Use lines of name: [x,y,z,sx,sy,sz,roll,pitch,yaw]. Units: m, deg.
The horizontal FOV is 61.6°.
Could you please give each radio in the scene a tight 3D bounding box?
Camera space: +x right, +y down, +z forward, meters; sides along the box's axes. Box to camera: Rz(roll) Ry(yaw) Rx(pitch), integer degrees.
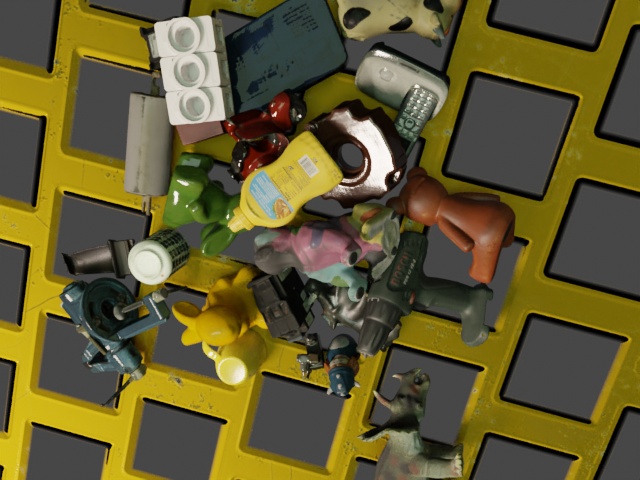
radio: [-0.071,-0.294,0.875,0.230,0.073,0.131,-26,100,12]

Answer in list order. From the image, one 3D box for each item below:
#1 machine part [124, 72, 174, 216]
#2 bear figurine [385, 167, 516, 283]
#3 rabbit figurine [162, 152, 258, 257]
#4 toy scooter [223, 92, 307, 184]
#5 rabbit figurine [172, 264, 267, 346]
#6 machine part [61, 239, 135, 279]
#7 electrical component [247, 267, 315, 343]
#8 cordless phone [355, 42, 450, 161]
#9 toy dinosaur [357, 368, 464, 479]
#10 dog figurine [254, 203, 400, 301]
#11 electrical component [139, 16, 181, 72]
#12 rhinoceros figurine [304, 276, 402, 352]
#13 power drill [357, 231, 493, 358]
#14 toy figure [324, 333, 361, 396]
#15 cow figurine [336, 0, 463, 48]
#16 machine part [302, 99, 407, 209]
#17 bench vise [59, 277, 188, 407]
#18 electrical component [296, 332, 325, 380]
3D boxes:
machine part: [-0.292,-0.163,0.923,0.079,0.079,0.243,9,104,4]
bear figurine: [0.217,-0.032,0.896,0.196,0.120,0.131,20,150,26]
rabbit figurine: [-0.176,-0.051,0.921,0.170,0.121,0.159,15,108,-13]
toy scooter: [-0.103,-0.153,0.859,0.075,0.135,0.183,48,133,28]
rabbit figurine: [-0.171,0.125,0.928,0.162,0.173,0.121,-10,106,3]
machine part: [-0.407,0.039,1.000,0.139,0.039,0.084,-5,107,5]
electrical component: [-0.062,0.107,0.940,0.058,0.115,0.134,-24,97,19]
cordless phone: [0.111,-0.209,0.874,0.147,0.089,0.184,25,110,-1]
toy dinosaur: [0.164,0.449,1.002,0.192,0.131,0.404,8,108,16]
dog figurine: [-0.002,-0.003,0.882,0.219,0.191,0.108,20,142,34]
electrical component: [-0.231,-0.327,0.883,0.119,0.048,0.074,-11,100,19]
rhinoceros figurine: [0.060,0.121,0.960,0.190,0.073,0.112,38,114,-5]
power drill: [0.178,0.112,0.900,0.207,0.086,0.232,19,67,-6]
toy figure: [0.037,0.215,0.936,0.058,0.154,0.064,44,104,-8]
cow figurine: [0.124,-0.357,0.835,0.195,0.085,0.127,-10,95,5]
machine part: [0.050,-0.136,0.874,0.180,0.056,0.179,13,122,22]
bench vise: [-0.351,0.153,0.965,0.241,0.129,0.223,-24,95,26]
electrical component: [-0.017,0.210,0.974,0.045,0.102,0.078,-14,78,2]
